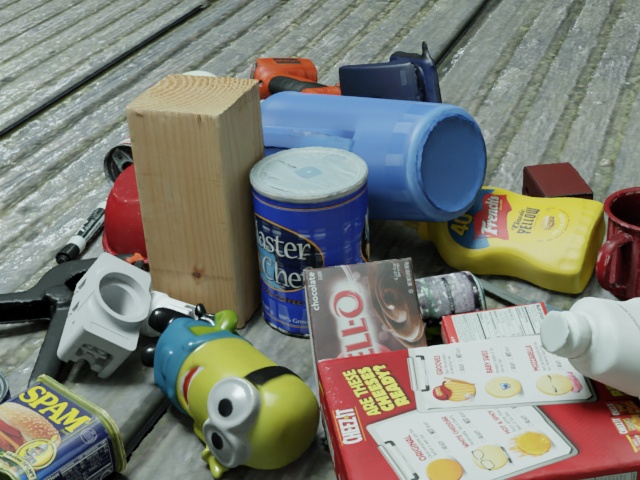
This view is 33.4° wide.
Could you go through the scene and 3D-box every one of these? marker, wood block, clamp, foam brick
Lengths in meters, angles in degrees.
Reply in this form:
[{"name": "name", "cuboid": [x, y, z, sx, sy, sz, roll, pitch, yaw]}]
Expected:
[{"name": "marker", "cuboid": [-0.246, -0.006, 1.116, 0.020, 0.020, 0.121, 3, 29, 12]}, {"name": "wood block", "cuboid": [-0.103, -0.035, 0.958, 0.091, 0.206, 0.090, 7, 30, 18]}, {"name": "clamp", "cuboid": [-0.230, 0.069, 0.957, 0.165, 0.036, 0.209, 32, 39, 33]}, {"name": "foam brick", "cuboid": [0.242, -0.040, 1.093, 0.051, 0.053, 0.078, -6, 28, -4]}]

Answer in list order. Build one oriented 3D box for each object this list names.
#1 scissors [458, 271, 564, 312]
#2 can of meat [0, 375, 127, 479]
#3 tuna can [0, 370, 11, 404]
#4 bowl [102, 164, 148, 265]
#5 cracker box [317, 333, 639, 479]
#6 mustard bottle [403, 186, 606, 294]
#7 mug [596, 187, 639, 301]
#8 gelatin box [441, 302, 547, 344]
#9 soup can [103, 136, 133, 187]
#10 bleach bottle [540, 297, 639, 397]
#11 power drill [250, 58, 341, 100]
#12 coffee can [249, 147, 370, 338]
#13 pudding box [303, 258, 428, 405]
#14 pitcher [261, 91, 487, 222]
[{"name": "scissors", "cuboid": [0.188, 0.073, 0.928, 0.202, 0.016, 0.096, 16, 33, 32]}, {"name": "can of meat", "cuboid": [-0.207, 0.154, 0.777, 0.102, 0.057, 0.083, 21, 39, 37]}, {"name": "tuna can", "cuboid": [-0.286, 0.135, 0.843, 0.086, 0.034, 0.086, -3, 28, 1]}, {"name": "bowl", "cuboid": [-0.160, -0.046, 1.099, 0.162, 0.055, 0.162, -15, 34, 10]}, {"name": "cracker box", "cuboid": [0.116, 0.142, 0.750, 0.213, 0.072, 0.164, -7, 28, -6]}, {"name": "mustard bottle", "cuboid": [0.170, -0.008, 1.030, 0.192, 0.058, 0.096, 10, 54, 27]}, {"name": "mug", "cuboid": [0.292, 0.011, 0.962, 0.117, 0.081, 0.093, -22, 34, -32]}, {"name": "gelatin box", "cuboid": [0.149, 0.091, 0.868, 0.089, 0.030, 0.073, -8, 41, -2]}, {"name": "soup can", "cuboid": [-0.195, -0.098, 1.231, 0.069, 0.068, 0.102, 7, 29, 18]}, {"name": "bleach bottle", "cuboid": [0.259, 0.077, 0.762, 0.250, 0.068, 0.103, 11, 23, -27]}, {"name": "power drill", "cuboid": [0.011, -0.193, 1.385, 0.184, 0.057, 0.188, -6, 22, -37]}, {"name": "coffee can", "cuboid": [-0.006, 0.001, 0.949, 0.103, 0.140, 0.103, -3, 28, 1]}, {"name": "pudding box", "cuboid": [0.037, 0.075, 0.856, 0.090, 0.039, 0.113, -6, 66, -6]}, {"name": "pitcher", "cuboid": [0.033, -0.081, 1.046, 0.243, 0.145, 0.149, 8, 42, 49]}]
